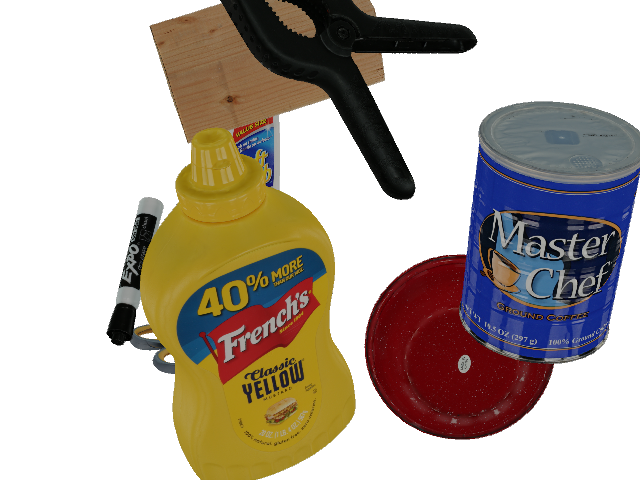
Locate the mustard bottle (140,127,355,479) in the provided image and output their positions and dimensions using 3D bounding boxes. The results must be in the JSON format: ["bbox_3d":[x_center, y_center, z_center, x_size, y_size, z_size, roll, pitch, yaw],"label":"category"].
[{"bbox_3d":[-0.037,0.031,0.527,0.096,0.191,0.058,-21,37,-17],"label":"mustard bottle"}]

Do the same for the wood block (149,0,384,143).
[{"bbox_3d":[-0.051,-0.184,1.051,0.206,0.091,0.090,-18,46,-5],"label":"wood block"}]

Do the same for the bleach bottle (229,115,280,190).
[{"bbox_3d":[-0.096,-0.096,1.218,0.102,0.251,0.068,-8,22,-26],"label":"bleach bottle"}]

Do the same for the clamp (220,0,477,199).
[{"bbox_3d":[0.011,-0.133,0.776,0.209,0.164,0.036,26,-29,-16],"label":"clamp"}]

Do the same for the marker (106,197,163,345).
[{"bbox_3d":[-0.137,0.022,0.791,0.020,0.121,0.020,6,-32,4],"label":"marker"}]

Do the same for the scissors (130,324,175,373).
[{"bbox_3d":[-0.108,0.117,1.182,0.201,0.016,0.096,3,27,-17],"label":"scissors"}]

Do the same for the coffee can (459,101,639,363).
[{"bbox_3d":[0.148,-0.006,0.696,0.103,0.140,0.103,1,32,-1],"label":"coffee can"}]

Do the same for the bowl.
[{"bbox_3d":[0.116,0.095,0.884,0.162,0.162,0.055,0,7,5],"label":"bowl"}]
